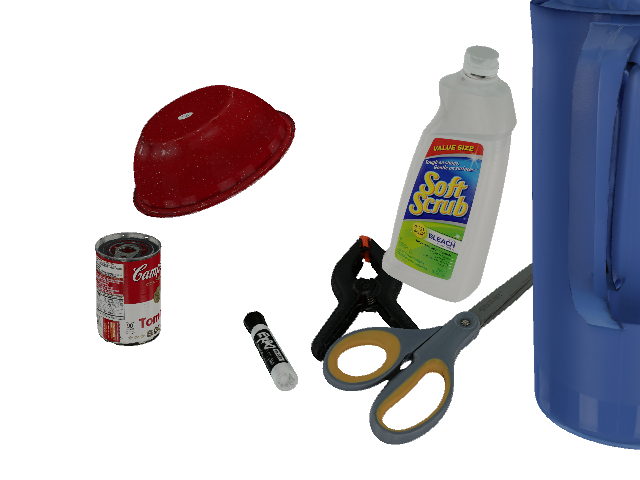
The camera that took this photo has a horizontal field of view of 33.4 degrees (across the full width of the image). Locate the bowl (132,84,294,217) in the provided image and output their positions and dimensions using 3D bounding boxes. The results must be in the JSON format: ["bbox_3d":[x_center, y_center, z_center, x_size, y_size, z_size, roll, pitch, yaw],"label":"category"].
[{"bbox_3d":[-0.106,-0.090,0.946,0.162,0.055,0.162,-20,31,13],"label":"bowl"}]

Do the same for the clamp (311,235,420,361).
[{"bbox_3d":[0.061,0.065,1.162,0.120,0.171,0.039,7,-41,6],"label":"clamp"}]

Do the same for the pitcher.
[{"bbox_3d":[0.171,-0.012,0.574,0.149,0.243,0.145,-5,18,-14],"label":"pitcher"}]

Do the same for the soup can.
[{"bbox_3d":[-0.202,0.051,1.121,0.068,0.102,0.068,3,23,-1],"label":"soup can"}]

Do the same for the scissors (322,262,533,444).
[{"bbox_3d":[0.077,0.056,0.723,0.096,0.016,0.201,23,48,20],"label":"scissors"}]

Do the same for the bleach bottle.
[{"bbox_3d":[0.124,-0.066,1.009,0.103,0.251,0.068,25,39,25],"label":"bleach bottle"}]

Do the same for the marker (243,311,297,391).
[{"bbox_3d":[-0.043,0.089,0.890,0.020,0.020,0.121,0,20,-17],"label":"marker"}]
